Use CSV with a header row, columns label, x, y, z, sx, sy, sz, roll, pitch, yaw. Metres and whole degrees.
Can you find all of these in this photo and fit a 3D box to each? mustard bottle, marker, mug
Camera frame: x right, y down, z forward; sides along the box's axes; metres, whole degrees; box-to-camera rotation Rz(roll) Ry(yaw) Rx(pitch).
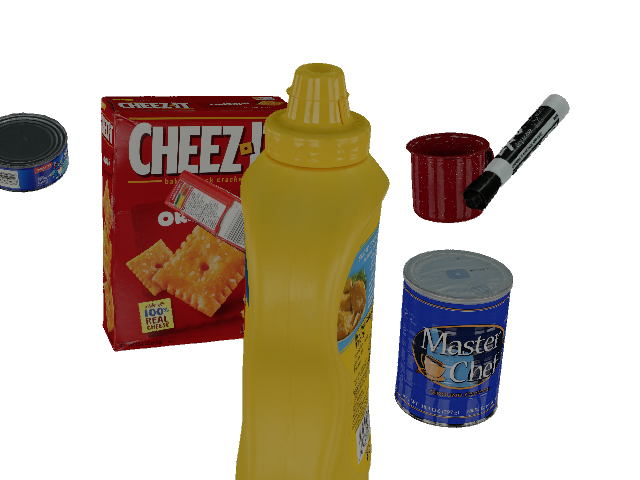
label,x,y,z,sx,sy,sz,roll,pitch,yaw
mustard bottle,-0.004,0.023,0.439,0.058,0.192,0.096,8,25,10
marker,0.137,-0.062,0.747,0.020,0.020,0.121,0,39,50
mug,0.154,-0.074,1.218,0.117,0.081,0.093,-21,28,-36

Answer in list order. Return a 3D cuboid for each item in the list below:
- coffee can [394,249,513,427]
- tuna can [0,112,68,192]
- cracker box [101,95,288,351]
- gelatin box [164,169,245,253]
label,x,y,z,sx,sy,sz,roll,pitch,yaw
coffee can,0.127,0.093,1.028,0.103,0.140,0.103,2,25,-1
tuna can,-0.287,-0.085,1.029,0.086,0.034,0.086,3,42,-3
cracker box,-0.107,-0.016,0.943,0.164,0.214,0.072,-3,19,-20
gelatin box,-0.047,-0.008,0.697,0.089,0.030,0.073,28,1,-38
